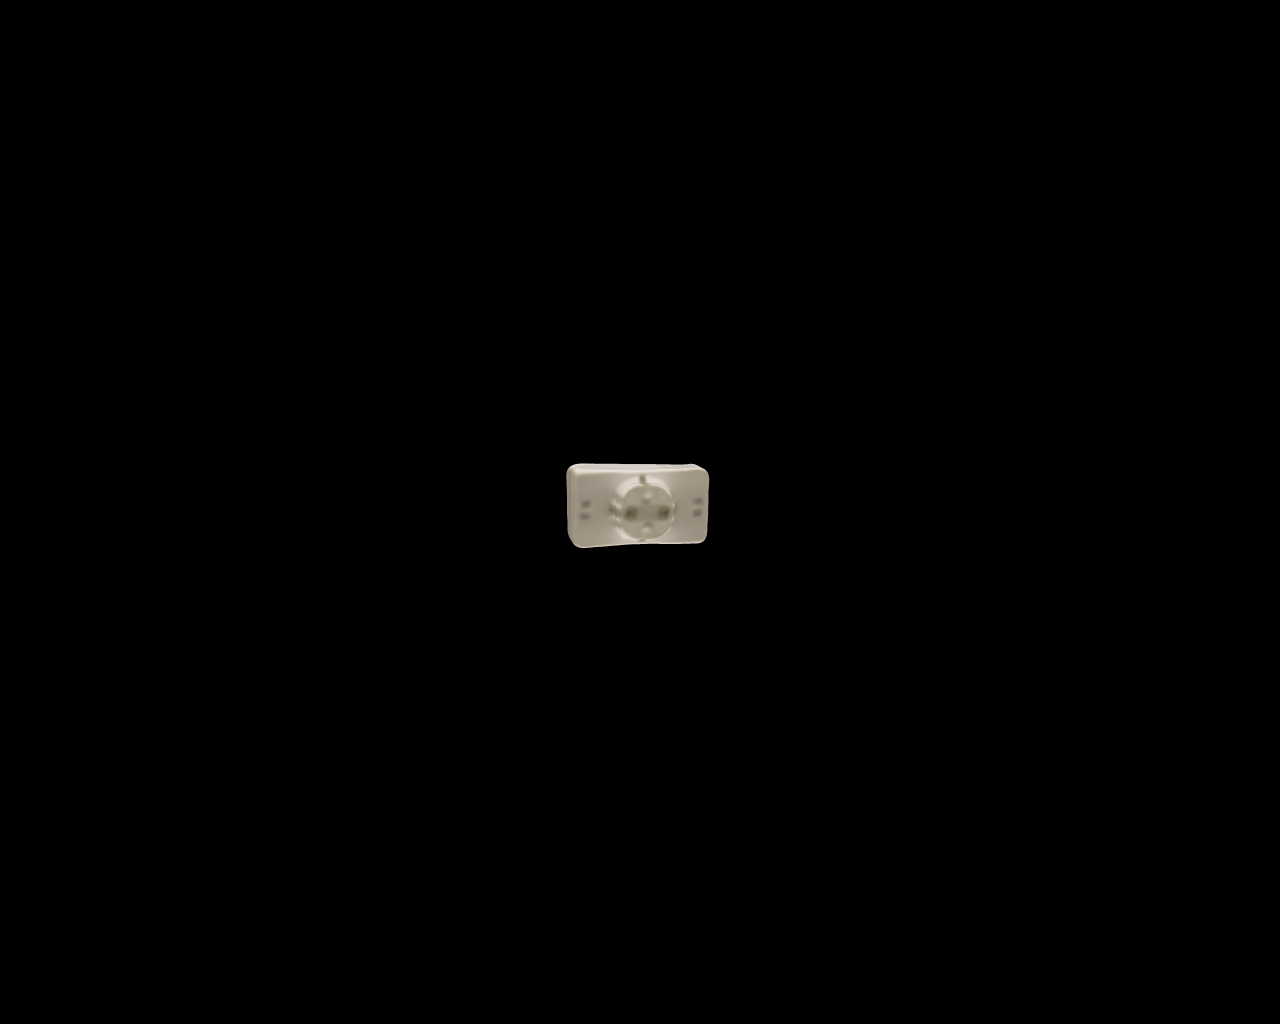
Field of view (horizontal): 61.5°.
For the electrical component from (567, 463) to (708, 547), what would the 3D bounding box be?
[{"bbox_3d":[0.001,-0.003,0.650,0.083,0.047,0.076,-1,8,-9],"label":"electrical component"}]
